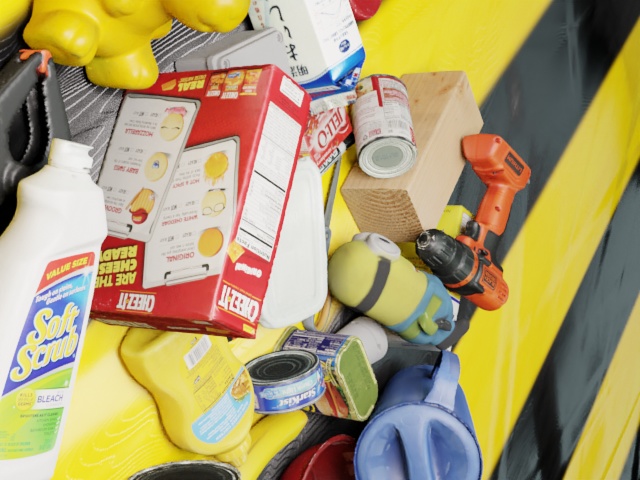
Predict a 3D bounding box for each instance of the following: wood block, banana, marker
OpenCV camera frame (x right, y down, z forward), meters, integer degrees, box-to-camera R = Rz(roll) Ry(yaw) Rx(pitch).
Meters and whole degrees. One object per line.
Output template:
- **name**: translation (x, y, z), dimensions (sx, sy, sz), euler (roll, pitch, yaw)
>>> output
- **wood block**: translation (0.114, -0.102, 1.284), dimensions (0.206, 0.090, 0.090), euler (-62, 140, -34)
- **banana**: translation (-0.070, 0.230, 1.080), dimensions (0.197, 0.037, 0.069), euler (-53, 152, -39)
- **marker**: translation (0.007, -0.089, 1.185), dimensions (0.121, 0.020, 0.020), euler (-48, 130, -44)

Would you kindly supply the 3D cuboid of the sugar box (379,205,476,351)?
- **sugar box**: translation (0.128, 0.046, 1.312), dimensions (0.048, 0.094, 0.176), euler (33, 64, -48)

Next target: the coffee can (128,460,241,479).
- **coffee can**: translation (-0.117, 0.279, 0.946), dimensions (0.102, 0.103, 0.140), euler (-13, 103, -56)

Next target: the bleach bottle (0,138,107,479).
- **bleach bottle**: translation (-0.213, 0.050, 0.770), dimensions (0.102, 0.068, 0.251), euler (8, 97, -58)

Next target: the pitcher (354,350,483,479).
- **pitcher**: translation (0.118, 0.209, 1.210), dimensions (0.145, 0.149, 0.242), euler (62, 9, -3)

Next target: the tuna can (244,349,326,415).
- **tuna can**: translation (-0.039, 0.141, 1.071), dimensions (0.086, 0.086, 0.034), euler (-32, 117, -52)

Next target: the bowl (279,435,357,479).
- **bowl**: translation (-0.005, 0.289, 1.161), dimensions (0.161, 0.055, 0.162), euler (-8, 99, -57)

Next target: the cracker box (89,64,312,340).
- **cracker box**: translation (-0.107, -0.032, 0.881), dimensions (0.072, 0.164, 0.213), euler (32, 66, -51)

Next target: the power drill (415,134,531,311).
- **power drill**: translation (0.182, -0.027, 1.260), dimensions (0.184, 0.057, 0.187), euler (37, 65, -49)

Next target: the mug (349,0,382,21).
- **mug**: translation (0.019, -0.278, 1.131), dimensions (0.117, 0.082, 0.093), euler (-58, 137, -36)

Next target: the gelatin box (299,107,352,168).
- **gelatin box**: translation (-0.003, -0.128, 1.156), dimensions (0.089, 0.030, 0.073), euler (-50, 132, -43)

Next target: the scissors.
- **scissors**: translation (-0.008, 0.001, 1.172), dimensions (0.096, 0.016, 0.202), euler (6, 87, -57)

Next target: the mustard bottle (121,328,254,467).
- **mustard bottle**: translation (-0.108, 0.141, 0.988), dimensions (0.096, 0.058, 0.191), euler (-50, 132, -35)

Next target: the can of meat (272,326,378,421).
- **can of meat**: translation (0.008, 0.144, 1.144), dimensions (0.057, 0.084, 0.102), euler (-53, 134, -40)

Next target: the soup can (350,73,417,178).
- **soup can**: translation (0.071, -0.128, 1.201), dimensions (0.068, 0.069, 0.102), euler (51, 26, -46)

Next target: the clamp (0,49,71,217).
- **clamp**: translation (-0.228, -0.038, 0.810), dimensions (0.164, 0.036, 0.210), euler (28, 73, -56)

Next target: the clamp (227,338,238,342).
- **clamp**: translation (-0.085, 0.025, 0.975), dimensions (0.039, 0.120, 0.171), euler (-20, 115, -17)
